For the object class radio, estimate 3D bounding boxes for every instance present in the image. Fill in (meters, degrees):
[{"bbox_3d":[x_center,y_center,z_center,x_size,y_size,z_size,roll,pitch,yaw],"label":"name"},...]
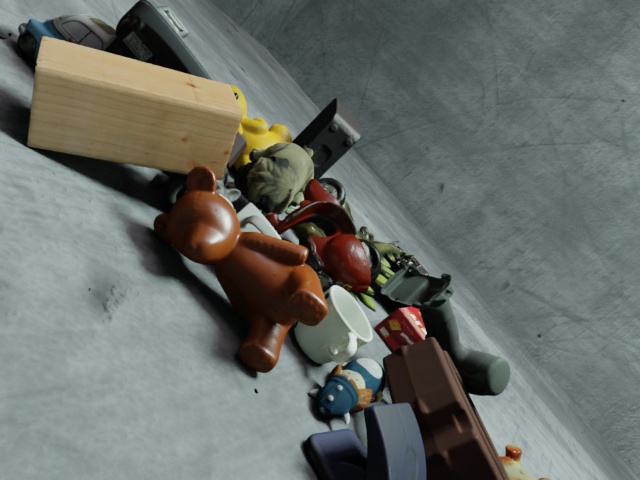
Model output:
[{"bbox_3d":[-0.021,-0.169,1.078,0.073,0.229,0.131,40,19,-19],"label":"radio"}]

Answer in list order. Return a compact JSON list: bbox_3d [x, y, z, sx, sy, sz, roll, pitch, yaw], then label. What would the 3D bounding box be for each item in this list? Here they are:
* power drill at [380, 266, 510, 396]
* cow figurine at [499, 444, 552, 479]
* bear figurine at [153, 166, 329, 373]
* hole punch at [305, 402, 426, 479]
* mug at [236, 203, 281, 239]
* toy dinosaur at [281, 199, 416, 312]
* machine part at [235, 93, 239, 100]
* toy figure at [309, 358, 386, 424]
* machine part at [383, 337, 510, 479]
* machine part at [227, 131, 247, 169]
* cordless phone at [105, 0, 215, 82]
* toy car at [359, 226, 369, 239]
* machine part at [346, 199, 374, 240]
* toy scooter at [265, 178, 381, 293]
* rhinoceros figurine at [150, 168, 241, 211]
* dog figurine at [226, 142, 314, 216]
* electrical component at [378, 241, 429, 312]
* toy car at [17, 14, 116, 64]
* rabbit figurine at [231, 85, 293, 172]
[{"bbox_3d":[0.166,0.145,0.827,0.232,0.086,0.207,10,-54,53],"label":"power drill"},{"bbox_3d":[0.271,0.373,0.716,0.085,0.127,0.195,0,8,-10],"label":"cow figurine"},{"bbox_3d":[-0.092,0.024,0.579,0.195,0.120,0.132,41,19,-15],"label":"bear figurine"},{"bbox_3d":[0.063,0.228,0.544,0.116,0.092,0.142,59,14,27],"label":"hole punch"},{"bbox_3d":[-0.077,0.012,0.684,0.107,0.109,0.081,48,52,-9],"label":"mug"},{"bbox_3d":[0.048,0.033,0.920,0.198,0.105,0.471,53,31,10],"label":"toy dinosaur"},{"bbox_3d":[-0.220,-0.245,0.944,0.139,0.084,0.039,17,-21,12],"label":"machine part"},{"bbox_3d":[0.039,0.180,0.665,0.064,0.057,0.154,5,-2,23],"label":"toy figure"},{"bbox_3d":[0.165,0.243,0.691,0.201,0.087,0.201,59,10,-20],"label":"machine part"},{"bbox_3d":[-0.193,-0.183,0.840,0.179,0.056,0.179,37,-11,9],"label":"machine part"},{"bbox_3d":[-0.194,-0.247,0.726,0.146,0.089,0.184,50,18,-22],"label":"cordless phone"},{"bbox_3d":[0.033,-0.012,1.100,0.202,0.089,0.053,22,62,-63],"label":"toy car"},{"bbox_3d":[0.053,-0.047,1.269,0.079,0.079,0.243,27,24,-54],"label":"machine part"},{"bbox_3d":[-0.002,-0.002,0.751,0.135,0.075,0.184,-12,69,-34],"label":"toy scooter"},{"bbox_3d":[-0.161,-0.068,0.716,0.112,0.073,0.190,41,14,-23],"label":"rhinoceros figurine"},{"bbox_3d":[-0.056,-0.105,0.832,0.121,0.172,0.190,35,-15,-10],"label":"dog figurine"},{"bbox_3d":[0.169,0.086,1.149,0.058,0.114,0.134,-18,54,-34],"label":"electrical component"},{"bbox_3d":[-0.305,-0.239,0.710,0.161,0.103,0.109,48,13,-4],"label":"toy car"},{"bbox_3d":[-0.157,-0.205,1.011,0.162,0.122,0.173,-43,111,-54],"label":"rabbit figurine"}]
